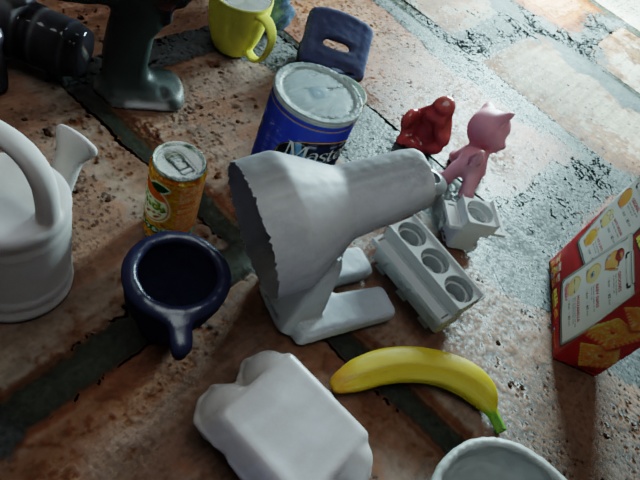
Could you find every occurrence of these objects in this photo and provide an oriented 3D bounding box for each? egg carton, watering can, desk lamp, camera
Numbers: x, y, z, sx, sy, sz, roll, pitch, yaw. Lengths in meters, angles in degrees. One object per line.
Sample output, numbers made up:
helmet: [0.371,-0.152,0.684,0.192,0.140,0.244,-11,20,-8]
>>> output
egg carton: [-0.029,0.168,0.486,0.150,0.069,0.107,43,49,13]
watering can: [-0.252,-0.029,0.464,0.101,0.194,0.173,13,49,-13]
desk lamp: [0.005,0.002,0.538,0.204,0.213,0.117,-10,58,-30]
camera: [-0.343,-0.239,0.657,0.137,0.100,0.143,20,48,-8]

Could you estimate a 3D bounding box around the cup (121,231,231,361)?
cup: [-0.130,0.064,0.508,0.092,0.095,0.117,1,53,-23]

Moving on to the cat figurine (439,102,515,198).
cat figurine: [0.229,-0.136,0.813,0.067,0.117,0.128,31,47,3]

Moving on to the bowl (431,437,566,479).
bowl: [0.149,0.262,0.484,0.168,0.074,0.167,12,49,-14]

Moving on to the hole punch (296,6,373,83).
hole punch: [0.022,-0.280,0.857,0.109,0.091,0.101,15,49,-12]

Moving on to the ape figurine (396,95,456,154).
ape figurine: [0.163,-0.171,0.830,0.076,0.092,0.077,-19,63,-34]

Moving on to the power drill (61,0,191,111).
power drill: [-0.191,-0.254,0.663,0.230,0.208,0.075,-2,54,-25]

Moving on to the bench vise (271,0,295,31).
bench vise: [-0.107,-0.451,0.852,0.207,0.219,0.121,28,47,0]
